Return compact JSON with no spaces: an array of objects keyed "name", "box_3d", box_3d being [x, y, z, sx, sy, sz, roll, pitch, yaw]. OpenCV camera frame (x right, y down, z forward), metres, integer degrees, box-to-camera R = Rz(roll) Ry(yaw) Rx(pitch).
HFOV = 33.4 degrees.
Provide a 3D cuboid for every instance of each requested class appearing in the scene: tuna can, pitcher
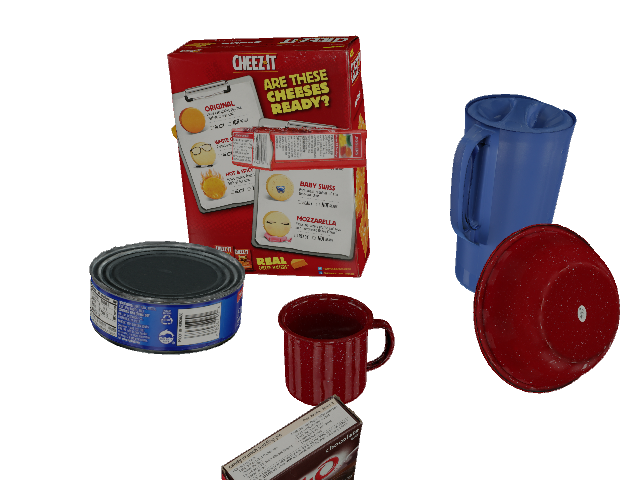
[{"name":"tuna can","box_3d":[-0.085,0.031,0.596,0.086,0.034,0.086,5,20,-2]},{"name":"pitcher","box_3d":[0.227,-0.050,1.332,0.149,0.243,0.145,3,27,-1]}]

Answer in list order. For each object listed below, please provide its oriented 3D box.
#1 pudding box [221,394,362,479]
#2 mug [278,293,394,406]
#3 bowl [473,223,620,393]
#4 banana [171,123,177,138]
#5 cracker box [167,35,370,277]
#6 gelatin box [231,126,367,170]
[{"name":"pudding box","box_3d":[-0.023,0.181,0.827,0.113,0.090,0.039,-31,58,-27]},{"name":"mug","box_3d":[0.017,0.108,1.056,0.117,0.081,0.093,-8,27,-15]},{"name":"bowl","box_3d":[0.223,0.065,0.987,0.161,0.162,0.055,0,2,-26]},{"name":"banana","box_3d":[-0.076,-0.137,1.259,0.198,0.037,0.069,8,40,18]},{"name":"cracker box","box_3d":[-0.042,-0.076,0.979,0.164,0.214,0.072,1,23,12]},{"name":"gelatin box","box_3d":[-0.017,-0.068,0.770,0.073,0.030,0.089,-3,8,-22]}]
